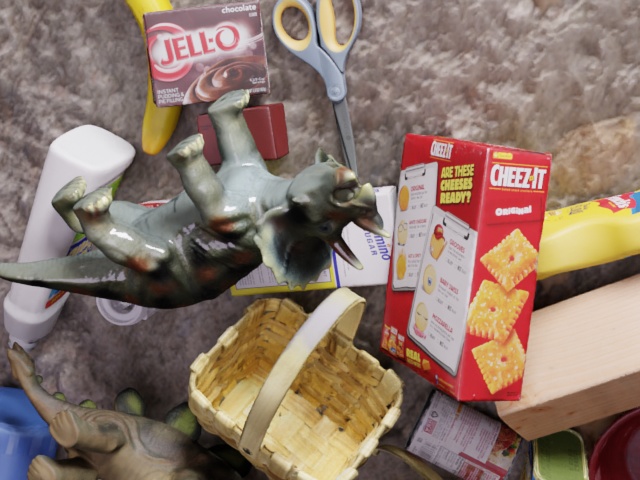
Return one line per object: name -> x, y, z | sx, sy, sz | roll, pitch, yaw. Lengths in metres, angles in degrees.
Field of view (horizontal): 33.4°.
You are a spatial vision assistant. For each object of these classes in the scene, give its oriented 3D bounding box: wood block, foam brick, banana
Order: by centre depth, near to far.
wood block -> 0.262, 0.103, 0.974 | 0.206, 0.090, 0.091 | -23, 56, 19
foam brick -> -0.075, -0.104, 1.048 | 0.078, 0.051, 0.053 | -4, 100, 16
banana -> -0.168, -0.185, 1.055 | 0.069, 0.037, 0.198 | -15, 103, 2

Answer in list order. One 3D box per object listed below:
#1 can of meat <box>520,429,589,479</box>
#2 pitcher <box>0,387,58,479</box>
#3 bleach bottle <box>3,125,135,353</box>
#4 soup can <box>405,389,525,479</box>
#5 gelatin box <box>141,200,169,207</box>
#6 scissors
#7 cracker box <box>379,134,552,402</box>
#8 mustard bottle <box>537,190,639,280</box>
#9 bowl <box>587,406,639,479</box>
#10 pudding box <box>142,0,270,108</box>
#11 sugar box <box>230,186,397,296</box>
can of meat -> 0.221, 0.239, 1.022 | 0.057, 0.102, 0.084 | 10, 116, 5
pitcher -> -0.375, 0.288, 1.196 | 0.149, 0.145, 0.243 | 17, 104, -3
bleach bottle -> -0.274, 0.009, 1.115 | 0.068, 0.102, 0.251 | 28, 115, 6
soup can -> 0.143, 0.200, 1.059 | 0.102, 0.068, 0.068 | 26, 109, 8
gelatin box -> -0.140, -0.006, 1.091 | 0.089, 0.030, 0.073 | -4, 96, 25
scissors -> -0.002, -0.153, 1.035 | 0.096, 0.016, 0.202 | 8, 106, 15
cracker box -> 0.126, 0.019, 0.953 | 0.072, 0.164, 0.214 | 4, 98, -21
mustard bottle -> 0.270, -0.013, 0.955 | 0.192, 0.096, 0.058 | -14, 100, 18
bowl -> 0.338, 0.219, 1.018 | 0.162, 0.055, 0.162 | 4, 105, 14
pudding box -> -0.109, -0.179, 1.025 | 0.113, 0.039, 0.090 | -9, 103, -9
sugar box -> -0.007, 0.001, 1.061 | 0.176, 0.048, 0.093 | -5, 103, 12
